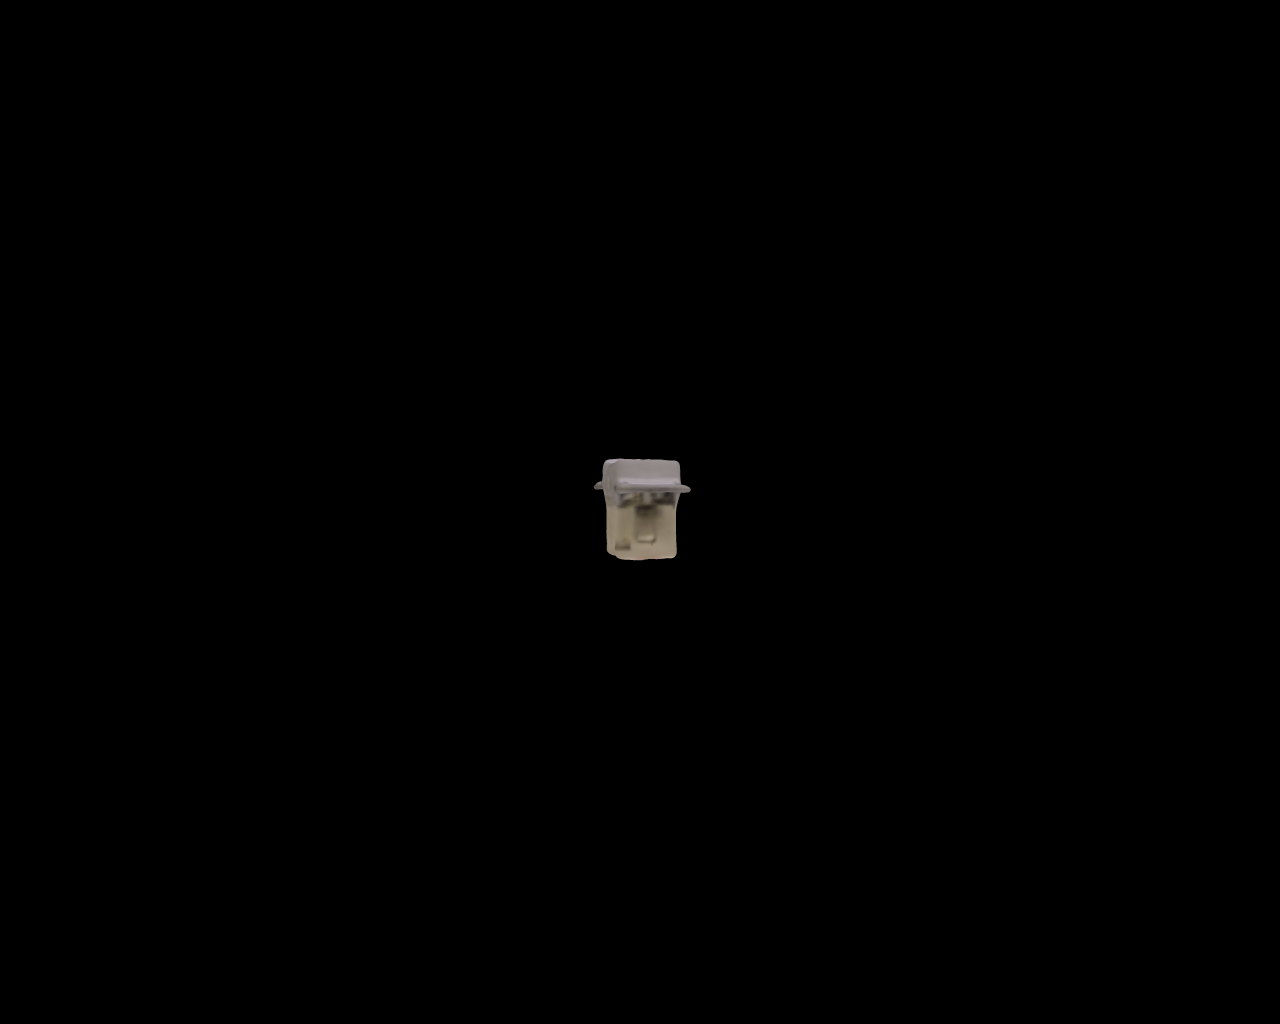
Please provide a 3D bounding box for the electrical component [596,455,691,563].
[{"bbox_3d":[0.001,-0.003,0.650,0.042,0.063,0.081,0,3,-11],"label":"electrical component"}]
